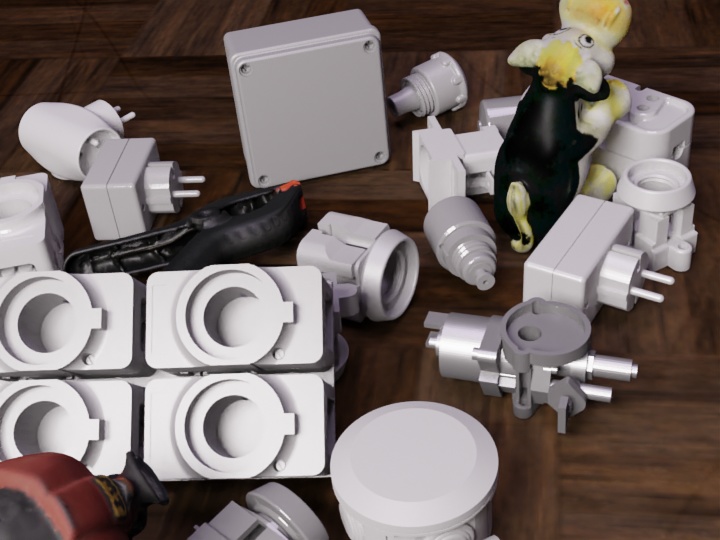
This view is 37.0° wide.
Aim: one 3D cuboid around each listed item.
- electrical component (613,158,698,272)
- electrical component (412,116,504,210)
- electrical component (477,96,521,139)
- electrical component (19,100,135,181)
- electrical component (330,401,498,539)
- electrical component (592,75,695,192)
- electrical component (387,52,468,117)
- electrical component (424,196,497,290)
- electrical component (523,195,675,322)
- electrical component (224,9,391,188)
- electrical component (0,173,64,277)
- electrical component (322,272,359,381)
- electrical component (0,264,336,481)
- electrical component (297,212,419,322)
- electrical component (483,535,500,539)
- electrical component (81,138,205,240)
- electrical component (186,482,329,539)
[{"bbox_3d":[0.188,-0.038,0.689,0.048,0.055,0.066,-23,40,-21],"label":"electrical component"},{"bbox_3d":[0.073,-0.075,0.768,0.064,0.042,0.081,-9,38,-9],"label":"electrical component"},{"bbox_3d":[0.124,-0.111,0.809,0.078,0.040,0.040,-7,37,-1],"label":"electrical component"},{"bbox_3d":[-0.215,-0.109,0.851,0.077,0.044,0.079,24,46,34],"label":"electrical component"},{"bbox_3d":[0.027,0.107,0.525,0.080,0.051,0.080,-4,37,3],"label":"electrical component"},{"bbox_3d":[0.184,-0.094,0.761,0.054,0.059,0.095,-33,44,-31],"label":"electrical component"},{"bbox_3d":[0.052,-0.142,0.859,0.062,0.048,0.048,-27,41,-15],"label":"electrical component"},{"bbox_3d":[0.068,-0.015,0.689,0.040,0.040,0.078,-12,37,-8],"label":"electrical component"},{"bbox_3d":[0.150,0.002,0.650,0.076,0.047,0.083,18,43,27],"label":"electrical component"},{"bbox_3d":[-0.038,-0.126,0.796,0.109,0.108,0.056,-12,35,-8],"label":"electrical component"},{"bbox_3d":[-0.234,-0.024,0.732,0.050,0.055,0.089,-11,37,-7],"label":"electrical component"},{"bbox_3d":[-0.032,0.036,0.623,0.066,0.055,0.048,-7,37,0],"label":"electrical component"},{"bbox_3d":[-0.109,0.056,0.559,0.186,0.060,0.105,-2,79,5],"label":"electrical component"},{"bbox_3d":[0.000,0.000,0.666,0.057,0.058,0.078,13,41,28],"label":"electrical component"},{"bbox_3d":[0.049,0.156,0.425,0.056,0.089,0.050,-20,39,-17],"label":"electrical component"},{"bbox_3d":[-0.151,-0.059,0.773,0.077,0.047,0.065,-1,37,7],"label":"electrical component"},{"bbox_3d":[-0.048,0.134,0.506,0.066,0.048,0.055,26,55,36],"label":"electrical component"}]
